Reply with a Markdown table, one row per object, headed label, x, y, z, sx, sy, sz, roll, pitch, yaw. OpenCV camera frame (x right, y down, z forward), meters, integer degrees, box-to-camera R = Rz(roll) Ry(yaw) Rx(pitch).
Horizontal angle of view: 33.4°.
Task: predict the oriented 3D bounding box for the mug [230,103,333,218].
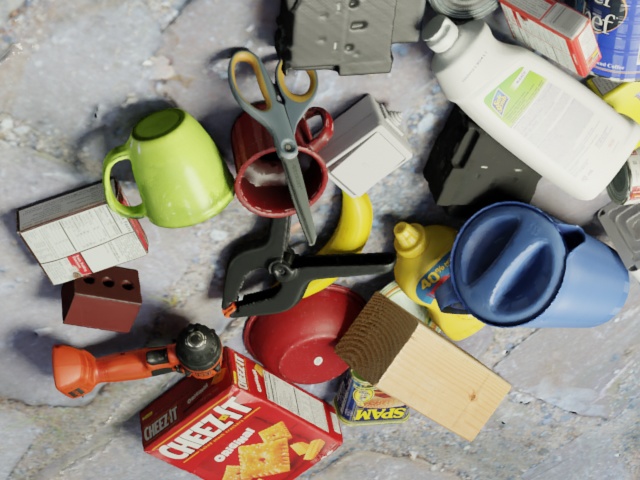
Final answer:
| label | x | y | z | sx | sy | sz | roll | pitch | yaw |
| --- | --- | --- | --- | --- | --- | --- | --- | --- | --- |
| mug | -0.036 | -0.090 | 1.059 | 0.117 | 0.081 | 0.093 | -38 | 131 | 21 |

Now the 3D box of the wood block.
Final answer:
| label | x | y | z | sx | sy | sz | roll | pitch | yaw |
| --- | --- | --- | --- | --- | --- | --- | --- | --- | --- |
| wood block | 0.126 | 0.155 | 1.284 | 0.205 | 0.090 | 0.091 | 35 | 91 | -41 |

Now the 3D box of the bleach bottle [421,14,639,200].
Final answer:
| label | x | y | z | sx | sy | sz | roll | pitch | yaw |
| --- | --- | --- | --- | --- | --- | --- | --- | --- | --- |
| bleach bottle | 0.199 | -0.141 | 1.034 | 0.250 | 0.068 | 0.102 | 34 | 93 | -29 |

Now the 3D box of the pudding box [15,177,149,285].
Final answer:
| label | x | y | z | sx | sy | sz | roll | pitch | yaw |
| --- | --- | --- | --- | --- | --- | --- | --- | --- | --- |
| pudding box | -0.246 | -0.008 | 1.113 | 0.113 | 0.039 | 0.090 | -19 | 134 | 0 |

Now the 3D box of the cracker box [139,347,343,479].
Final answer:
| label | x | y | z | sx | sy | sz | roll | pitch | yaw |
| --- | --- | --- | --- | --- | --- | --- | --- | --- | --- |
| cracker box | -0.099 | 0.247 | 1.380 | 0.164 | 0.072 | 0.213 | -38 | 131 | 21 |

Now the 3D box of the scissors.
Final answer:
| label | x | y | z | sx | sy | sz | roll | pitch | yaw |
| --- | --- | --- | --- | --- | --- | --- | --- | --- | --- |
| scissors | -0.018 | -0.097 | 1.000 | 0.096 | 0.202 | 0.016 | -24 | 167 | -24 |

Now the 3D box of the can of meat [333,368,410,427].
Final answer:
| label | x | y | z | sx | sy | sz | roll | pitch | yaw |
| --- | --- | --- | --- | --- | --- | --- | --- | --- | --- |
| can of meat | 0.076 | 0.192 | 1.388 | 0.102 | 0.057 | 0.084 | 0 | 131 | -17 |

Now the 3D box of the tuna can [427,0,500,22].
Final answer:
| label | x | y | z | sx | sy | sz | roll | pitch | yaw |
| --- | --- | --- | --- | --- | --- | --- | --- | --- | --- |
| tuna can | 0.135 | -0.246 | 0.988 | 0.086 | 0.034 | 0.086 | -8 | 135 | -8 |

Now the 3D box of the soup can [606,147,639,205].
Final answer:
| label | x | y | z | sx | sy | sz | roll | pitch | yaw |
| --- | --- | --- | --- | --- | --- | --- | --- | --- | --- |
| soup can | 0.380 | -0.077 | 1.200 | 0.102 | 0.068 | 0.068 | -7 | 135 | -8 |

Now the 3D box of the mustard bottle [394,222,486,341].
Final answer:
| label | x | y | z | sx | sy | sz | roll | pitch | yaw |
| --- | --- | --- | --- | --- | --- | --- | --- | --- | --- |
| mustard bottle | 0.141 | 0.037 | 1.249 | 0.096 | 0.058 | 0.191 | -43 | 130 | 3 |

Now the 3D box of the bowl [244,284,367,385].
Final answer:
| label | x | y | z | sx | sy | sz | roll | pitch | yaw |
| --- | --- | --- | --- | --- | --- | --- | --- | --- | --- |
| bowl | -0.009 | 0.127 | 1.300 | 0.162 | 0.055 | 0.162 | -8 | 136 | -8 |

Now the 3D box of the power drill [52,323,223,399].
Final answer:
| label | x | y | z | sx | sy | sz | roll | pitch | yaw |
| --- | --- | --- | --- | --- | --- | --- | --- | --- | --- |
| power drill | -0.203 | 0.136 | 1.208 | 0.187 | 0.057 | 0.184 | -6 | 165 | -4 |

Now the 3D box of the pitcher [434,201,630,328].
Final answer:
| label | x | y | z | sx | sy | sz | roll | pitch | yaw |
| --- | --- | --- | --- | --- | --- | --- | --- | --- | --- |
| pitcher | 0.249 | 0.043 | 1.203 | 0.242 | 0.149 | 0.145 | 13 | 99 | -54 |

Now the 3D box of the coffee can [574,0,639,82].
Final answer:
| label | x | y | z | sx | sy | sz | roll | pitch | yaw |
| --- | --- | --- | --- | --- | --- | --- | --- | --- | --- |
| coffee can | 0.290 | -0.234 | 0.995 | 0.102 | 0.103 | 0.140 | -11 | 136 | -5 |

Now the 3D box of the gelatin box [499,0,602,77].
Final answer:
| label | x | y | z | sx | sy | sz | roll | pitch | yaw |
| --- | --- | --- | --- | --- | --- | --- | --- | --- | --- |
| gelatin box | 0.212 | -0.197 | 0.985 | 0.030 | 0.089 | 0.073 | -51 | 151 | -1 |

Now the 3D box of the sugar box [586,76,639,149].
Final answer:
| label | x | y | z | sx | sy | sz | roll | pitch | yaw |
| --- | --- | --- | --- | --- | --- | --- | --- | --- | --- |
| sugar box | 0.379 | -0.177 | 1.117 | 0.176 | 0.048 | 0.093 | -32 | 133 | 17 |

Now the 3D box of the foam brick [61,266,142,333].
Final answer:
| label | x | y | z | sx | sy | sz | roll | pitch | yaw |
| --- | --- | --- | --- | --- | --- | --- | --- | --- | --- |
| foam brick | -0.240 | 0.063 | 1.173 | 0.078 | 0.053 | 0.051 | 11 | 130 | -25 |

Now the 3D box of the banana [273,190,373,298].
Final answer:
| label | x | y | z | sx | sy | sz | roll | pitch | yaw |
| --- | --- | --- | --- | --- | --- | --- | --- | --- | --- |
| banana | 0.010 | 0.008 | 1.205 | 0.069 | 0.037 | 0.198 | 29 | 122 | -1 |

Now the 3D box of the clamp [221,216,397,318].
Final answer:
| label | x | y | z | sx | sy | sz | roll | pitch | yaw |
| --- | --- | --- | --- | --- | --- | --- | --- | --- | --- |
| clamp | -0.029 | 0.028 | 1.183 | 0.164 | 0.036 | 0.210 | 37 | 122 | -10 |
